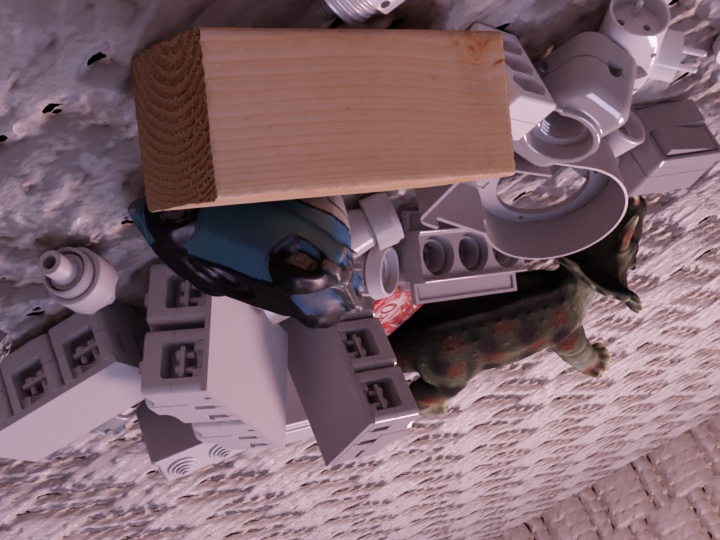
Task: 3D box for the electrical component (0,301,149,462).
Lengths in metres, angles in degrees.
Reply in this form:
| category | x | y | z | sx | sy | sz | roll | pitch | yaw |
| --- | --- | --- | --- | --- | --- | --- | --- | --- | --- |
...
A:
| category | x | y | z | sx | sy | sz | roll | pitch | yaw |
| --- | --- | --- | --- | --- | --- | --- | --- | --- | --- |
| electrical component | -0.239 | 0.089 | 0.866 | 0.150 | 0.061 | 0.089 | -30 | 156 | 13 |

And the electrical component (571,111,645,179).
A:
| category | x | y | z | sx | sy | sz | roll | pitch | yaw |
| --- | --- | --- | --- | --- | --- | --- | --- | --- | --- |
| electrical component | 0.206 | -0.108 | 0.907 | 0.045 | 0.045 | 0.055 | -5 | 150 | -40 |

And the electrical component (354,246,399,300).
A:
| category | x | y | z | sx | sy | sz | roll | pitch | yaw |
| --- | --- | --- | --- | --- | --- | --- | --- | --- | --- |
| electrical component | 0.000 | 0.000 | 0.905 | 0.055 | 0.066 | 0.048 | 2 | 167 | 24 |

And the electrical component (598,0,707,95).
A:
| category | x | y | z | sx | sy | sz | roll | pitch | yaw |
| --- | --- | --- | --- | --- | --- | --- | --- | --- | --- |
| electrical component | 0.209 | -0.158 | 0.779 | 0.079 | 0.043 | 0.077 | 12 | 153 | 1 |

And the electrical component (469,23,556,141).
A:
| category | x | y | z | sx | sy | sz | roll | pitch | yaw |
| --- | --- | --- | --- | --- | --- | --- | --- | --- | --- |
| electrical component | 0.081 | -0.116 | 0.738 | 0.047 | 0.065 | 0.077 | 2 | 145 | -47 |

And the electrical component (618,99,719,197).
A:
| category | x | y | z | sx | sy | sz | roll | pitch | yaw |
| --- | --- | --- | --- | --- | --- | --- | --- | --- | --- |
| electrical component | 0.270 | -0.110 | 0.944 | 0.096 | 0.061 | 0.061 | -10 | 153 | -31 |

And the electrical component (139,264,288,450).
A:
| category | x | y | z | sx | sy | sz | roll | pitch | yaw |
| --- | --- | --- | --- | --- | --- | --- | --- | --- | --- |
| electrical component | -0.116 | 0.075 | 0.875 | 0.060 | 0.105 | 0.186 | -5 | 157 | 13 |

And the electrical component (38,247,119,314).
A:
| category | x | y | z | sx | sy | sz | roll | pitch | yaw |
| --- | --- | --- | --- | --- | --- | --- | --- | --- | --- |
| electrical component | -0.199 | 0.004 | 0.747 | 0.043 | 0.043 | 0.062 | -28 | 156 | 7 |

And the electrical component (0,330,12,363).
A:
| category | x | y | z | sx | sy | sz | roll | pitch | yaw |
| --- | --- | --- | --- | --- | --- | --- | --- | --- | --- |
| electrical component | -0.277 | 0.052 | 0.729 | 0.081 | 0.064 | 0.042 | -61 | -176 | -38 |

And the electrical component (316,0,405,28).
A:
| category | x | y | z | sx | sy | sz | roll | pitch | yaw |
| --- | --- | --- | --- | --- | --- | --- | --- | --- | --- |
| electrical component | 0.010 | -0.164 | 0.592 | 0.081 | 0.043 | 0.043 | -33 | 156 | 19 |

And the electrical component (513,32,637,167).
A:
| category | x | y | z | sx | sy | sz | roll | pitch | yaw |
| --- | --- | --- | --- | --- | --- | --- | --- | --- | --- |
| electrical component | 0.146 | -0.117 | 0.767 | 0.054 | 0.059 | 0.095 | 30 | 147 | -22 |

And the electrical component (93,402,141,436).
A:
| category | x | y | z | sx | sy | sz | roll | pitch | yaw |
| --- | --- | --- | --- | --- | --- | --- | --- | --- | --- |
| electrical component | -0.218 | 0.116 | 0.966 | 0.062 | 0.048 | 0.048 | -40 | 153 | 26 |

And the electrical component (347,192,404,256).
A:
| category | x | y | z | sx | sy | sz | roll | pitch | yaw |
| --- | --- | --- | --- | --- | --- | --- | --- | --- | --- |
| electrical component | 0.002 | -0.033 | 0.865 | 0.055 | 0.045 | 0.045 | -23 | 157 | -4 |

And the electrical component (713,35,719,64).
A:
| category | x | y | z | sx | sy | sz | roll | pitch | yaw |
| --- | --- | --- | --- | --- | --- | --- | --- | --- | --- |
| electrical component | 0.319 | -0.170 | 0.871 | 0.048 | 0.055 | 0.066 | -35 | 155 | 22 |

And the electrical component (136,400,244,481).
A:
| category | x | y | z | sx | sy | sz | roll | pitch | yaw |
| --- | --- | --- | --- | --- | --- | --- | --- | --- | --- |
| electrical component | -0.159 | 0.140 | 1.010 | 0.100 | 0.099 | 0.048 | -22 | 144 | -8 |

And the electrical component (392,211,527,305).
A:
| category | x | y | z | sx | sy | sz | roll | pitch | yaw |
| --- | --- | --- | --- | --- | --- | --- | --- | --- | --- |
| electrical component | 0.081 | -0.014 | 0.951 | 0.121 | 0.078 | 0.063 | -6 | 180 | -38 |

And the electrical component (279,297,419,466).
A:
| category | x | y | z | sx | sy | sz | roll | pitch | yaw |
| --- | --- | --- | --- | --- | --- | --- | --- | --- | --- |
| electrical component | -0.013 | 0.086 | 0.971 | 0.062 | 0.150 | 0.089 | -6 | 151 | -35 |

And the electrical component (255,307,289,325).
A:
| category | x | y | z | sx | sy | sz | roll | pitch | yaw |
| --- | --- | --- | --- | --- | --- | --- | --- | --- | --- |
| electrical component | -0.059 | -0.007 | 0.850 | 0.074 | 0.052 | 0.138 | -26 | 157 | 2 |

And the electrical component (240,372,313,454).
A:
| category | x | y | z | sx | sy | sz | roll | pitch | yaw |
| --- | --- | --- | --- | --- | --- | --- | --- | --- | --- |
| electrical component | -0.079 | 0.134 | 1.102 | 0.113 | 0.078 | 0.057 | -10 | 156 | -32 |
